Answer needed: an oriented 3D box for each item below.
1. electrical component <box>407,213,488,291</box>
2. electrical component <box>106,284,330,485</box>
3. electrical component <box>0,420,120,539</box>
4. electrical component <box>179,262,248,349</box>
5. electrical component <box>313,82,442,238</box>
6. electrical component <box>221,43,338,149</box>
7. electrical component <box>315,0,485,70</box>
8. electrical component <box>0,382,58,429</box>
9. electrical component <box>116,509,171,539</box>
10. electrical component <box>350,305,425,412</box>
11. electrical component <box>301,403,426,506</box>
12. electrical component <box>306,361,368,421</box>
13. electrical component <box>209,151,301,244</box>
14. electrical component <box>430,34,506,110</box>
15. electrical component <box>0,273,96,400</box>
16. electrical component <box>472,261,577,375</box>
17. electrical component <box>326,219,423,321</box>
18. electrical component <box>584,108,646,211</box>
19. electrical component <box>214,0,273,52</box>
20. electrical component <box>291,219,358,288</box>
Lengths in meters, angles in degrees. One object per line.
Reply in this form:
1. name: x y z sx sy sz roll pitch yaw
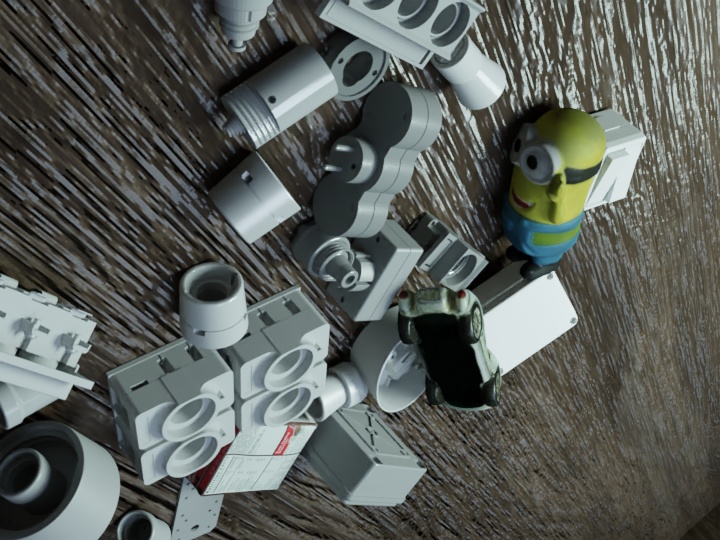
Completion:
1. electrical component: 0.077 -0.017 1.005 0.042 0.064 0.081 -49 148 8
2. electrical component: -0.117 0.102 0.937 0.186 0.060 0.105 -25 144 -26
3. electrical component: -0.249 0.168 0.833 0.108 0.108 0.060 -38 141 -7
4. electrical component: -0.117 0.027 0.855 0.055 0.055 0.047 -25 140 -27
5. electrical component: 0.001 -0.086 0.849 0.074 0.052 0.138 1 129 -47
6. electrical component: -0.061 -0.119 0.752 0.081 0.043 0.043 -36 148 -11
7. electrical component: 0.023 -0.194 0.735 0.121 0.063 0.078 12 119 -53
8. electrical component: -0.251 0.090 0.798 0.046 0.040 0.040 -28 146 -31
9. electrical component: -0.208 0.256 1.042 0.040 0.040 0.046 -41 154 -3
10. electrical component: 0.041 0.086 1.085 0.099 0.064 0.099 -28 145 -22
11. electrical component: -0.003 0.189 1.120 0.056 0.109 0.109 -53 147 11
12. electrical component: -0.026 0.120 1.072 0.055 0.045 0.045 -22 143 -30
13. electrical component: -0.080 -0.053 0.801 0.047 0.055 0.055 -38 148 0
14. electrical component: 0.084 -0.162 0.862 0.044 0.044 0.065 -47 143 7
15. electrical component: -0.240 0.039 0.723 0.121 0.079 0.063 34 79 -57
16. electrical component: 0.160 0.048 1.120 0.113 0.057 0.078 -34 112 -6
17. electrical component: 0.000 0.000 0.956 0.076 0.047 0.083 0 129 -48
18. electrical component: 0.237 -0.103 1.078 0.062 0.061 0.096 -19 141 -32
19. electrical component: -0.074 -0.173 0.675 0.040 0.040 0.078 -21 142 -31
20. electrical component: -0.026 -0.011 0.900 0.043 0.062 0.043 -28 145 -22
